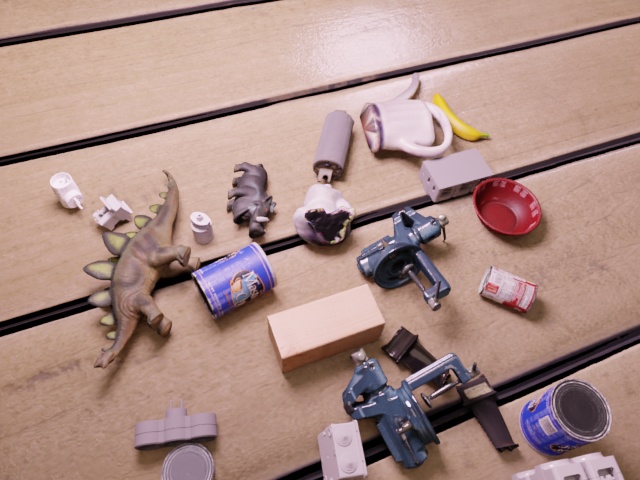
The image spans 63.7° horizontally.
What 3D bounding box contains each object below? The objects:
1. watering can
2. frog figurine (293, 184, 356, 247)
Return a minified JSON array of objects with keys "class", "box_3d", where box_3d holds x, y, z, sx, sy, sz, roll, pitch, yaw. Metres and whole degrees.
[{"class":"watering can","box_3d":[0.211,-0.326,1.339,0.224,0.101,0.356,-5,48,-7]},{"class":"frog figurine","box_3d":[0.004,-0.058,1.161,0.138,0.120,0.162,-20,25,-7]}]
